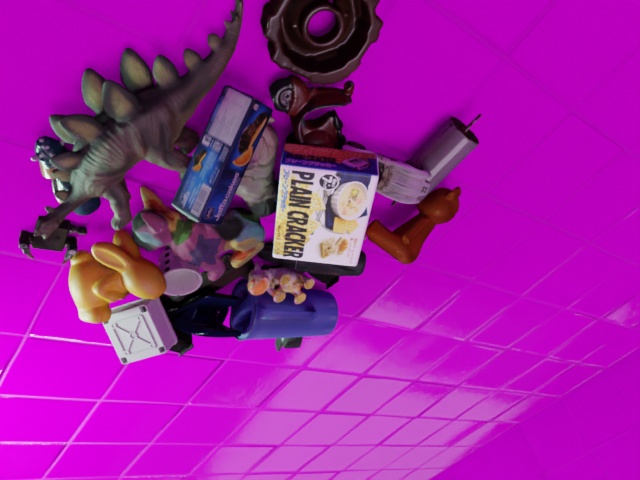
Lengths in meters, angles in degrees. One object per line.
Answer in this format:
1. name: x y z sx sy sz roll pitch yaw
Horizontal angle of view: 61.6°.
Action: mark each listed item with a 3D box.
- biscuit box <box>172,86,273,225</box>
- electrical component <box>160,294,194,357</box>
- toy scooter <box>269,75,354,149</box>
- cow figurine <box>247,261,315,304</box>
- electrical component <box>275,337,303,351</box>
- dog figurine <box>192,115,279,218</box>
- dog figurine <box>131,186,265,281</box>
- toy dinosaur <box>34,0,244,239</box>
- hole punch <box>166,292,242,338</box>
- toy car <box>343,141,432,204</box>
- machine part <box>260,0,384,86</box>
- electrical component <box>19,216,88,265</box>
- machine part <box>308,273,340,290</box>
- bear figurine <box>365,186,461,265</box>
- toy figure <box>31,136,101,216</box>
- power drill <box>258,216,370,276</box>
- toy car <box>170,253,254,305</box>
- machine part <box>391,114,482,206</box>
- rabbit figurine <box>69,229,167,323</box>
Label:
1. biscuit box: -0.147 -0.123 0.810 0.202 0.059 0.062 -64 158 8
2. electrical component: -0.341 0.179 1.162 0.058 0.115 0.134 -36 139 16
3. toy scooter: 0.000 -0.202 0.900 0.135 0.075 0.183 -19 136 -2
4. cow figurine: -0.100 0.082 1.143 0.167 0.098 0.068 14 107 -48
5. electrical component: -0.077 0.240 1.373 0.048 0.075 0.119 1 132 -23
6. dog figurine: -0.100 -0.131 0.937 0.172 0.121 0.190 -35 153 21
7. dog figurine: -0.230 -0.026 0.983 0.191 0.109 0.219 -32 137 15
8. toy dinosaur: -0.263 -0.167 0.798 0.471 0.105 0.198 -40 138 3
9. hole punch: -0.241 0.173 1.151 0.116 0.092 0.142 -24 159 30
10. toy car: 0.110 -0.124 1.002 0.202 0.056 0.073 18 116 -7
11. machine part: 0.002 -0.317 0.783 0.179 0.056 0.179 -11 138 -10
12. electrical component: -0.477 0.001 0.956 0.102 0.045 0.078 16 130 -36
13. machine part: 0.001 0.062 1.231 0.084 0.039 0.138 -34 137 9
14. bear figurine: 0.204 -0.049 1.144 0.196 0.132 0.120 -55 168 3
15. toy figure: -0.407 -0.104 0.855 0.058 0.064 0.154 11 141 24
16. power drill: -0.002 -0.003 1.090 0.232 0.086 0.207 15 132 -10
17. toy car: -0.231 0.084 1.146 0.202 0.053 0.089 -29 157 17
18. machine part: 0.222 -0.153 1.046 0.079 0.079 0.243 18 126 -37
19. rabbit figurine: -0.370 0.064 1.008 0.173 0.122 0.162 1 110 17
